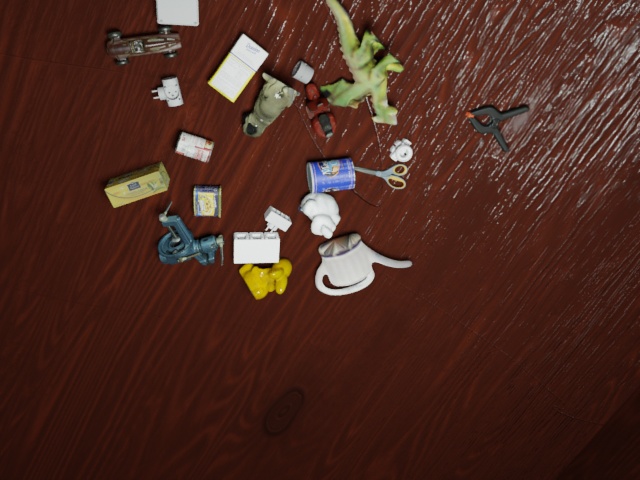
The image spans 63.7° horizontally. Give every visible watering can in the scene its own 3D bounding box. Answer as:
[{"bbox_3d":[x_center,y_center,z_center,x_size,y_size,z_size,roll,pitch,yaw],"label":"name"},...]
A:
[{"bbox_3d":[0.137,0.072,1.812,0.347,0.106,0.220,-21,117,1],"label":"watering can"}]

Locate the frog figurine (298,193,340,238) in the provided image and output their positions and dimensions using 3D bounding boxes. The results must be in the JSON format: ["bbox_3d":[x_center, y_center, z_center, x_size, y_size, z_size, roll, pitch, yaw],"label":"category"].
[{"bbox_3d":[0.005,-0.085,1.681,0.136,0.162,0.122,37,102,-24],"label":"frog figurine"}]

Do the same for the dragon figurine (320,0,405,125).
[{"bbox_3d":[0.102,-0.504,1.548,0.407,0.124,0.240,39,111,-16],"label":"dragon figurine"}]
